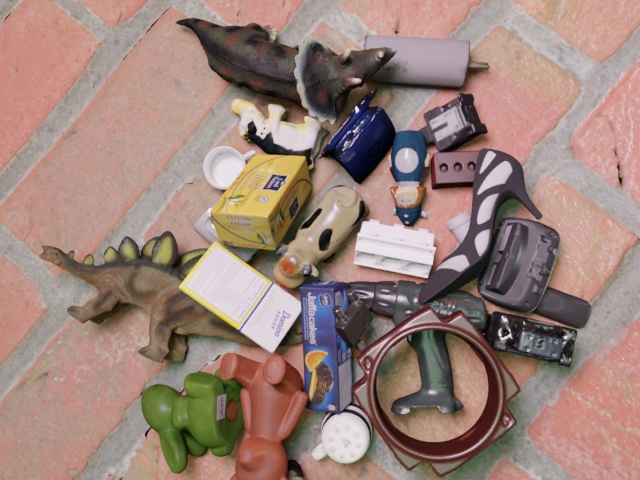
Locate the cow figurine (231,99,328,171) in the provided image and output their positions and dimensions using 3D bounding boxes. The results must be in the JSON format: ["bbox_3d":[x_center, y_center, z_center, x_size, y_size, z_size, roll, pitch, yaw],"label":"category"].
[{"bbox_3d":[-0.080,-0.178,0.914,0.167,0.068,0.098,19,93,8],"label":"cow figurine"}]

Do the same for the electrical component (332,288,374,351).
[{"bbox_3d":[0.054,0.123,0.818,0.063,0.021,0.093,-48,122,-28],"label":"electrical component"}]

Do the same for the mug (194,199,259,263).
[{"bbox_3d":[-0.145,-0.012,0.889,0.107,0.109,0.081,40,94,-4],"label":"mug"}]

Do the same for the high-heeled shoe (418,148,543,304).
[{"bbox_3d":[0.215,-0.025,0.818,0.249,0.086,0.145,-39,64,8],"label":"high-heeled shoe"}]

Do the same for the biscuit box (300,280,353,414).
[{"bbox_3d":[0.011,0.166,0.849,0.063,0.059,0.202,0,97,26],"label":"biscuit box"}]

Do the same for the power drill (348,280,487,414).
[{"bbox_3d":[0.147,0.168,0.859,0.232,0.086,0.207,-1,78,6],"label":"power drill"}]

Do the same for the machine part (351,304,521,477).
[{"bbox_3d":[0.162,0.211,0.770,0.201,0.087,0.201,-35,80,0],"label":"machine part"}]

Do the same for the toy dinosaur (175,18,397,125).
[{"bbox_3d":[-0.091,-0.283,0.851,0.405,0.192,0.131,17,104,9],"label":"toy dinosaur"}]

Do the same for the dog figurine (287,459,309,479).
[{"bbox_3d":[-0.011,0.416,0.807,0.191,0.172,0.121,22,77,0],"label":"dog figurine"}]

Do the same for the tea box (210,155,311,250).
[{"bbox_3d":[-0.087,-0.064,0.843,0.098,0.170,0.068,4,129,18],"label":"tea box"}]

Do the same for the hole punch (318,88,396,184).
[{"bbox_3d":[0.066,-0.160,0.875,0.092,0.116,0.142,41,91,-1],"label":"hole punch"}]

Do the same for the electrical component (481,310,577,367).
[{"bbox_3d":[0.313,0.146,0.809,0.115,0.134,0.058,10,88,8],"label":"electrical component"}]

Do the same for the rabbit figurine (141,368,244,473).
[{"bbox_3d":[-0.213,0.285,0.880,0.170,0.121,0.159,-3,91,24],"label":"rabbit figurine"}]

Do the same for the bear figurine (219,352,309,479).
[{"bbox_3d":[-0.093,0.280,0.804,0.120,0.131,0.196,0,62,29],"label":"bear figurine"}]

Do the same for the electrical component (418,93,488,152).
[{"bbox_3d":[0.206,-0.182,0.887,0.119,0.048,0.075,-31,77,43],"label":"electrical component"}]

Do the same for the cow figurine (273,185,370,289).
[{"bbox_3d":[-0.002,-0.003,0.859,0.085,0.127,0.195,38,88,10],"label":"cow figurine"}]

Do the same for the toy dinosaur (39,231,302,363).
[{"bbox_3d":[-0.234,0.102,0.888,0.471,0.105,0.198,26,84,-3],"label":"toy dinosaur"}]

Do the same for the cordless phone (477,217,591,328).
[{"bbox_3d":[0.357,0.054,0.851,0.184,0.089,0.146,21,86,-4],"label":"cordless phone"}]

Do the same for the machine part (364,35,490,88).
[{"bbox_3d":[0.157,-0.296,0.891,0.243,0.079,0.079,6,86,5],"label":"machine part"}]

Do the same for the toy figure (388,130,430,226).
[{"bbox_3d":[0.144,-0.100,0.882,0.064,0.058,0.154,3,94,46],"label":"toy figure"}]
